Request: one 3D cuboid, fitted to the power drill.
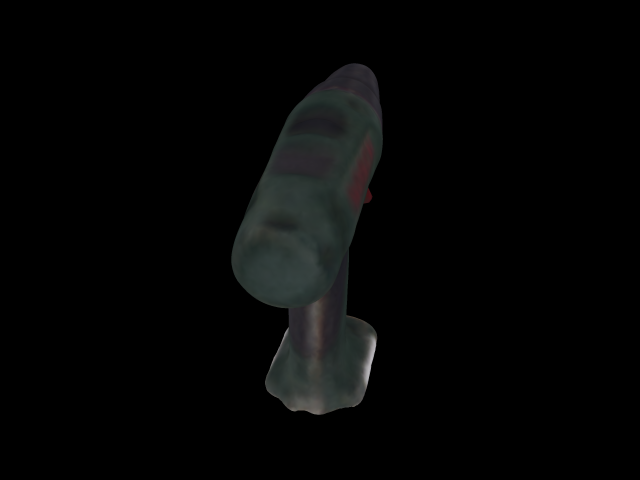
[{"bbox_3d":[0.004,0.001,0.400,0.075,0.208,0.230,5,28,11],"label":"power drill"}]
